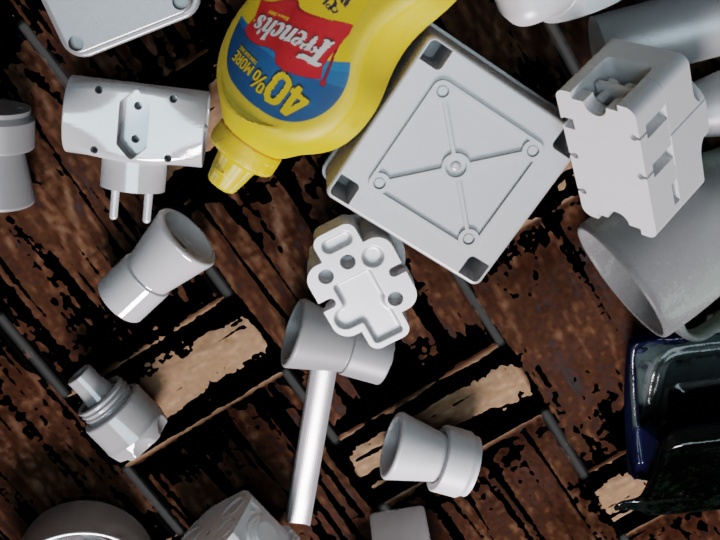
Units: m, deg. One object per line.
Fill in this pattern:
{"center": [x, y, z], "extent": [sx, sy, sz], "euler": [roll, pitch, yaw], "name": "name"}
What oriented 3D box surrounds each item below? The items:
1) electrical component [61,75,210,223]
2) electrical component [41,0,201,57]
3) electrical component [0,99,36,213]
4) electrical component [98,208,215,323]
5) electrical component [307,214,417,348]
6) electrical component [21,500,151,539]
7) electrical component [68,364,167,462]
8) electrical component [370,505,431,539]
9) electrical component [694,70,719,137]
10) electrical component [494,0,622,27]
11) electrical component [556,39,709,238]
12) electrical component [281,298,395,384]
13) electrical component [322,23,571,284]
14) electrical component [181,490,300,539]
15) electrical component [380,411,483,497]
{"center": [-0.127, -0.066, 0.609], "extent": [0.077, 0.043, 0.079], "euler": [6, 102, -6], "name": "electrical component"}
{"center": [-0.137, -0.177, 0.561], "extent": [0.078, 0.057, 0.113], "euler": [-20, 111, 5], "name": "electrical component"}
{"center": [-0.207, -0.065, 0.608], "extent": [0.045, 0.045, 0.055], "euler": [5, 111, -5], "name": "electrical component"}
{"center": [-0.124, 0.000, 0.640], "extent": [0.065, 0.044, 0.044], "euler": [-41, 108, 17], "name": "electrical component"}
{"center": [0.000, 0.000, 0.638], "extent": [0.058, 0.057, 0.078], "euler": [-27, 110, 7], "name": "electrical component"}
{"center": [-0.184, 0.203, 0.703], "extent": [0.099, 0.064, 0.099], "euler": [-1, 111, -3], "name": "electrical component"}
{"center": [-0.154, 0.086, 0.670], "extent": [0.043, 0.043, 0.062], "euler": [-37, 108, 11], "name": "electrical component"}
{"center": [0.014, 0.211, 0.727], "extent": [0.076, 0.047, 0.083], "euler": [-9, 112, 0], "name": "electrical component"}
{"center": [0.196, -0.093, 0.622], "extent": [0.065, 0.044, 0.044], "euler": [-13, 112, 7], "name": "electrical component"}
{"center": [0.115, -0.172, 0.579], "extent": [0.095, 0.053, 0.059], "euler": [-23, 111, 6], "name": "electrical component"}
{"center": [0.149, -0.073, 0.576], "extent": [0.056, 0.050, 0.089], "euler": [-44, 135, -21], "name": "electrical component"}
{"center": [-0.011, 0.047, 0.665], "extent": [0.065, 0.044, 0.044], "euler": [17, 109, -14], "name": "electrical component"}
{"center": [0.051, -0.066, 0.615], "extent": [0.109, 0.056, 0.108], "euler": [31, 107, -14], "name": "electrical component"}
{"center": [-0.082, 0.187, 0.695], "extent": [0.080, 0.080, 0.051], "euler": [-38, 104, 11], "name": "electrical component"}
{"center": [0.046, 0.120, 0.694], "extent": [0.055, 0.045, 0.045], "euler": [17, 109, -10], "name": "electrical component"}
